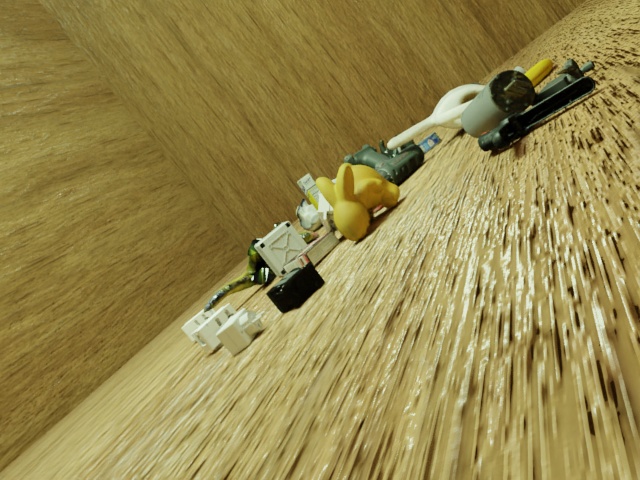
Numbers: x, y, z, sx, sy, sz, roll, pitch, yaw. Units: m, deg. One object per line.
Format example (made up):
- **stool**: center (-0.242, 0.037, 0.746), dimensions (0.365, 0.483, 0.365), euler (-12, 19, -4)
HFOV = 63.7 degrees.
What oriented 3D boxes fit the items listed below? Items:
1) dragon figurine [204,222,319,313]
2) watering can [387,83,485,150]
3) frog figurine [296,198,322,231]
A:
- **dragon figurine**: center (-0.166, 0.088, 1.505), dimensions (0.414, 0.123, 0.239), euler (-38, -13, -16)
- **watering can**: center (0.343, -0.337, 1.375), dimensions (0.345, 0.103, 0.227), euler (-23, 10, 17)
- **frog figurine**: center (0.006, -0.092, 1.836), dimensions (0.159, 0.122, 0.138), euler (1, 9, 16)
